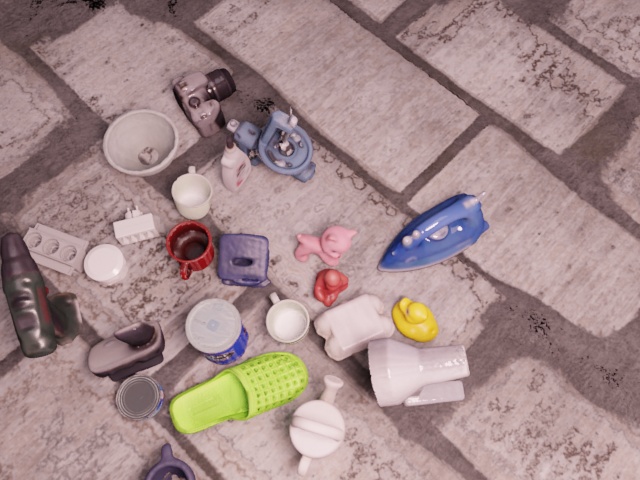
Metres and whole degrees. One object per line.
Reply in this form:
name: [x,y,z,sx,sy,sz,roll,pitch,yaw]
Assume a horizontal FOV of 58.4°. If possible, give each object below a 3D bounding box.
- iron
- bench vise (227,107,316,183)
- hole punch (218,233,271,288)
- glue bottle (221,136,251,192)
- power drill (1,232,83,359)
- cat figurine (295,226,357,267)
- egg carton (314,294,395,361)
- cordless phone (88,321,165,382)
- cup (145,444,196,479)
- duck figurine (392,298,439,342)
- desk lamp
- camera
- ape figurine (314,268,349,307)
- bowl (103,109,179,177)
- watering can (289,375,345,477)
iron: [0.238,-0.019,1.201,0.258,0.141,0.118,-29,72,-12]
bench vise: [-0.110,-0.211,1.225,0.207,0.220,0.121,8,69,2]
hole punch: [-0.156,0.044,1.194,0.108,0.091,0.101,3,69,0]
glue bottle: [-0.186,-0.172,1.233,0.037,0.173,0.078,25,70,9]
power drill: [-0.533,0.120,1.092,0.075,0.208,0.229,-19,70,-8]
cat figurine: [0.011,0.004,1.199,0.127,0.118,0.067,7,69,1]
egg carton: [0.069,0.174,1.160,0.150,0.069,0.107,-24,71,-10]
cordless phone: [-0.377,0.196,1.079,0.148,0.185,0.094,-26,71,-11]
cup: [-0.266,0.432,1.038,0.091,0.095,0.117,-11,69,-5]
duck figurine: [0.198,0.157,1.161,0.104,0.086,0.077,41,73,14]
desk lamp: [0.182,0.243,1.059,0.203,0.213,0.118,-6,69,-3]
camera: [-0.260,-0.340,1.335,0.137,0.101,0.143,-32,73,-13]
ape figurine: [0.022,0.088,1.180,0.078,0.092,0.076,-12,69,-6]
bowl: [-0.395,-0.208,1.295,0.167,0.075,0.167,1,69,-1]
watering can: [-0.005,0.332,1.030,0.101,0.194,0.173,-2,69,-2]
